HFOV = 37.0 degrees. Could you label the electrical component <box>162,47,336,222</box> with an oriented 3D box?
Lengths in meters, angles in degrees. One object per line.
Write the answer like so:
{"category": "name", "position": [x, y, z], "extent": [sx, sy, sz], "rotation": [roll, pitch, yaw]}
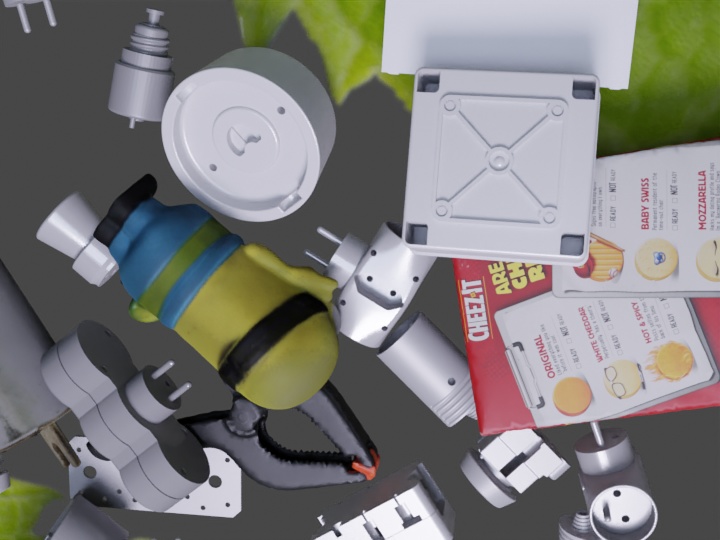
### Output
{"category": "electrical component", "position": [-0.068, -0.093, 0.704], "extent": [0.108, 0.060, 0.108], "rotation": [10, 125, 14]}

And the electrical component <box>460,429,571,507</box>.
{"category": "electrical component", "position": [0.104, 0.132, 0.750], "extent": [0.055, 0.048, 0.066], "rotation": [-44, 95, 7]}

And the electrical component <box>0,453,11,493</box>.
{"category": "electrical component", "position": [-0.293, 0.147, 0.804], "extent": [0.066, 0.048, 0.055], "rotation": [-25, 92, 12]}

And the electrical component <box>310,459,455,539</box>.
{"category": "electrical component", "position": [0.019, 0.187, 0.770], "extent": [0.089, 0.050, 0.055], "rotation": [-30, 98, 13]}

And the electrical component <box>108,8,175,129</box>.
{"category": "electrical component", "position": [-0.144, -0.135, 0.719], "extent": [0.040, 0.040, 0.078], "rotation": [14, 105, 4]}

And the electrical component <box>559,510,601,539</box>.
{"category": "electrical component", "position": [0.158, 0.209, 0.762], "extent": [0.043, 0.043, 0.081], "rotation": [0, 103, 7]}

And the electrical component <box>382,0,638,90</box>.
{"category": "electrical component", "position": [0.093, -0.164, 0.671], "extent": [0.150, 0.061, 0.089], "rotation": [5, 104, 6]}

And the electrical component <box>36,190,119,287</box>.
{"category": "electrical component", "position": [-0.190, -0.021, 0.750], "extent": [0.055, 0.045, 0.045], "rotation": [41, 105, -4]}

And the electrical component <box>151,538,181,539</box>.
{"category": "electrical component", "position": [-0.141, 0.238, 0.807], "extent": [0.077, 0.043, 0.079], "rotation": [-3, 103, 8]}

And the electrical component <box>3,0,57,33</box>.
{"category": "electrical component", "position": [-0.223, -0.198, 0.712], "extent": [0.077, 0.044, 0.079], "rotation": [-12, 102, 10]}

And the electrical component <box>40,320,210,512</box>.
{"category": "electrical component", "position": [-0.148, 0.090, 0.734], "extent": [0.074, 0.052, 0.138], "rotation": [-38, 90, 15]}

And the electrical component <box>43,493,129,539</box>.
{"category": "electrical component", "position": [-0.211, 0.225, 0.782], "extent": [0.060, 0.108, 0.108], "rotation": [34, 105, -8]}

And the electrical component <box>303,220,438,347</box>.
{"category": "electrical component", "position": [0.000, 0.000, 0.732], "extent": [0.079, 0.043, 0.077], "rotation": [32, 105, 0]}

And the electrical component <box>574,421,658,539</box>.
{"category": "electrical component", "position": [0.168, 0.133, 0.725], "extent": [0.043, 0.077, 0.079], "rotation": [-18, 100, 12]}

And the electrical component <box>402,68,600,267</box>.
{"category": "electrical component", "position": [0.084, -0.060, 0.636], "extent": [0.109, 0.056, 0.108], "rotation": [4, 88, 10]}

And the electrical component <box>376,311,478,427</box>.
{"category": "electrical component", "position": [0.055, 0.072, 0.742], "extent": [0.081, 0.043, 0.043], "rotation": [45, 104, -5]}
